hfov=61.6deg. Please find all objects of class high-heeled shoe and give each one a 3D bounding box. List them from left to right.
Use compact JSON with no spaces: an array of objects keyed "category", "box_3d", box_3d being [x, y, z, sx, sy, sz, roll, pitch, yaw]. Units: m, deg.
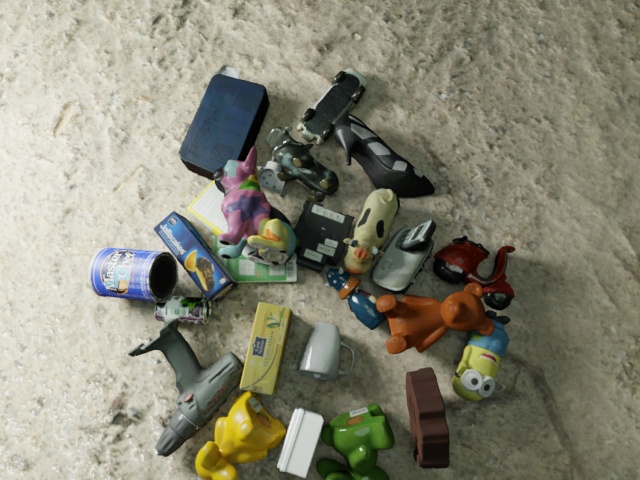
[{"category":"high-heeled shoe","box_3d":[0.141,-0.184,1.175,0.248,0.086,0.145,19,51,-22]}]

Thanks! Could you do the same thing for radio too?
[{"category":"radio","box_3d":[-0.210,-0.244,1.186,0.131,0.073,0.229,18,76,5]}]

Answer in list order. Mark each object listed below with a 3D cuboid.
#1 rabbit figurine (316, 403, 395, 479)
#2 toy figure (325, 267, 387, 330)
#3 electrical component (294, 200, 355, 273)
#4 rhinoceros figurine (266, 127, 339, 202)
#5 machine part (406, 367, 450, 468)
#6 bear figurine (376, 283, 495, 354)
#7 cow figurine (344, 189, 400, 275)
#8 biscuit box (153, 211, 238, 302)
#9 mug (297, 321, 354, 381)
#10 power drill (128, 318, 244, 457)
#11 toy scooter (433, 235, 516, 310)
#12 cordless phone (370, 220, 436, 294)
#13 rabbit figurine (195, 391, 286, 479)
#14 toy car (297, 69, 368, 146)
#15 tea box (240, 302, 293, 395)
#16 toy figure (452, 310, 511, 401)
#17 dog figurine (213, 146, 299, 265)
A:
[{"category":"rabbit figurine","box_3d":[0.076,0.420,1.010,0.159,0.121,0.170,-16,92,-11]},{"category":"toy figure","box_3d":[0.072,0.116,1.108,0.064,0.058,0.154,-42,81,4]},{"category":"electrical component","box_3d":[-0.002,-0.003,1.128,0.115,0.058,0.134,22,74,-1]},{"category":"rhinoceros figurine","box_3d":[-0.037,-0.166,1.151,0.190,0.073,0.112,41,42,-2]},{"category":"machine part","box_3d":[0.197,0.329,1.000,0.056,0.179,0.179,-6,77,2]},{"category":"bear figurine","box_3d":[0.227,0.151,1.045,0.196,0.132,0.120,-16,72,23]},{"category":"cow figurine","box_3d":[0.107,-0.017,1.105,0.086,0.127,0.195,23,75,8]},{"category":"biscuit box","box_3d":[-0.258,0.033,1.115,0.063,0.059,0.203,-41,74,-1]},{"category":"mug","box_3d":[0.016,0.221,1.074,0.110,0.080,0.107,9,68,5]},{"category":"power drill","box_3d":[-0.279,0.273,1.045,0.232,0.086,0.207,-40,89,-12]},{"category":"toy scooter","box_3d":[0.334,0.049,1.117,0.184,0.075,0.135,31,79,3]},{"category":"cordless phone","box_3d":[0.177,0.033,1.064,0.089,0.184,0.146,34,79,3]},{"category":"rabbit figurine","box_3d":[-0.165,0.394,1.009,0.173,0.162,0.122,-40,92,9]},{"category":"toy car","box_3d":[0.029,-0.299,1.208,0.073,0.056,0.201,38,81,2]},{"category":"tea box","box_3d":[-0.103,0.214,1.065,0.068,0.098,0.169,10,76,2]},{"category":"toy figure","box_3d":[0.324,0.233,1.072,0.082,0.089,0.180,18,68,17]},{"category":"dog figurine","box_3d":[-0.127,-0.072,1.074,0.192,0.108,0.219,8,68,1]}]
